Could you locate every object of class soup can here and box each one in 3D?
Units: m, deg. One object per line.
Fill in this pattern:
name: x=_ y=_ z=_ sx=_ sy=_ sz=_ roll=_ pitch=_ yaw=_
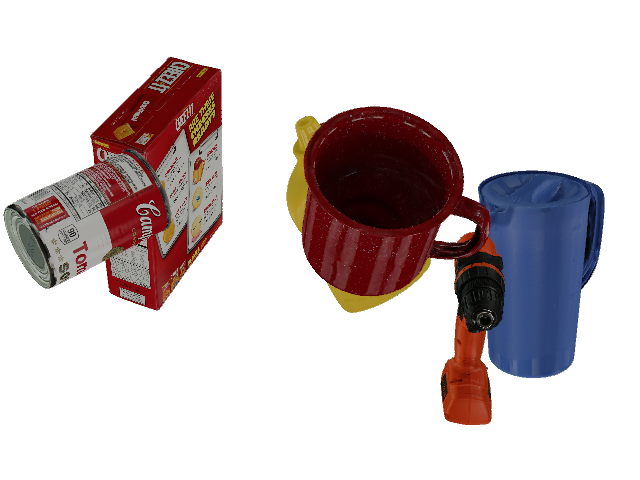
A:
soup can: x=-0.170 y=-0.017 z=0.781 sx=0.102 sy=0.068 sz=0.069 roll=-30 pitch=15 yaw=-28

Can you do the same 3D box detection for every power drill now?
power drill: x=0.168 y=0.104 z=1.165 sx=0.057 sy=0.188 sz=0.184 roll=5 pitch=24 yaw=4

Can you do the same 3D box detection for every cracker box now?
cracker box: x=-0.168 y=-0.060 z=1.131 sx=0.072 sy=0.214 sz=0.164 roll=16 pitch=43 yaw=15

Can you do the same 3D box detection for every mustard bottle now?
mustard bottle: x=0.024 y=-0.030 z=0.945 sx=0.096 sy=0.191 sz=0.058 roll=-30 pitch=34 yaw=-2

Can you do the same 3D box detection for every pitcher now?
pitcher: x=0.272 y=0.040 z=1.325 sx=0.149 sy=0.243 sz=0.144 roll=2 pitch=24 yaw=15

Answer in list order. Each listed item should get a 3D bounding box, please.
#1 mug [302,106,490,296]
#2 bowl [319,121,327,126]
mug: x=0.044 y=-0.017 z=0.642 sx=0.117 sy=0.093 sz=0.081 roll=13 pitch=-34 yaw=1
bowl: x=0.058 y=-0.083 z=1.203 sx=0.162 sy=0.055 sz=0.162 roll=7 pitch=27 yaw=-4
